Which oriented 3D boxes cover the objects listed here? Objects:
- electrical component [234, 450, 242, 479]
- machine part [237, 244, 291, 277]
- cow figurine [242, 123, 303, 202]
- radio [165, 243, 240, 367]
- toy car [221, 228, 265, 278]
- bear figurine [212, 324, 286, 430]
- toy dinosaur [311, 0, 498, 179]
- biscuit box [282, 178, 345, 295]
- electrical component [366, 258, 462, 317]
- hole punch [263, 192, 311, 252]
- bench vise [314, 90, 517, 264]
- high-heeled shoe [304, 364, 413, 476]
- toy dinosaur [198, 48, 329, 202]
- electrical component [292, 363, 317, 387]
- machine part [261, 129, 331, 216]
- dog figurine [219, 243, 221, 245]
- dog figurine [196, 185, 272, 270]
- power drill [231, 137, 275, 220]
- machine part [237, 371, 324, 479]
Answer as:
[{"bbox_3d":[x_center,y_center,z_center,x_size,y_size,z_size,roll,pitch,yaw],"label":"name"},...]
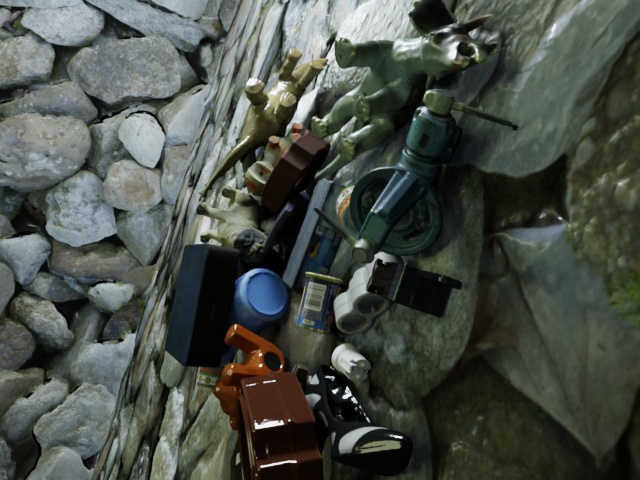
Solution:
[{"bbox_3d":[-0.099,0.393,0.858,0.115,0.058,0.134,-51,30,42],"label":"electrical component"},{"bbox_3d":[-0.114,0.058,1.144,0.139,0.084,0.039,-38,15,34],"label":"machine part"},{"bbox_3d":[-0.097,-0.165,1.175,0.195,0.085,0.127,-46,-9,-46],"label":"cow figurine"},{"bbox_3d":[-0.232,0.122,1.047,0.131,0.073,0.229,3,81,56],"label":"radio"},{"bbox_3d":[-0.171,0.037,1.246,0.162,0.109,0.102,-113,22,-68],"label":"toy car"},{"bbox_3d":[-0.152,0.260,0.996,0.196,0.132,0.120,-43,33,37],"label":"bear figurine"},{"bbox_3d":[0.102,-0.214,0.801,0.131,0.192,0.405,66,162,7],"label":"toy dinosaur"},{"bbox_3d":[-0.002,-0.003,0.948,0.202,0.059,0.063,-69,24,4],"label":"biscuit box"},{"bbox_3d":[0.115,0.058,0.629,0.119,0.075,0.047,16,87,64],"label":"electrical component"},{"bbox_3d":[-0.052,-0.030,1.048,0.116,0.092,0.142,-99,32,-55],"label":"hole punch"},{"bbox_3d":[0.100,-0.057,0.635,0.240,0.129,0.223,-46,-11,-50],"label":"bench vise"},{"bbox_3d":[0.046,0.204,0.658,0.249,0.086,0.145,-38,35,53],"label":"high-heeled shoe"},{"bbox_3d":[-0.116,-0.269,1.192,0.471,0.105,0.198,-50,-6,-31],"label":"toy dinosaur"},{"bbox_3d":[-0.037,0.245,0.860,0.078,0.045,0.102,-18,-47,-83],"label":"electrical component"},{"bbox_3d":[-0.050,-0.133,1.069,0.179,0.056,0.179,-55,-4,-5],"label":"machine part"},{"bbox_3d":[-0.253,0.089,1.262,0.219,0.108,0.191,-98,-10,-64],"label":"dog figurine"},{"bbox_3d":[-0.146,-0.024,1.143,0.172,0.191,0.121,-43,-36,-31],"label":"dog figurine"},{"bbox_3d":[-0.155,-0.149,1.320,0.232,0.086,0.207,165,89,-70],"label":"power drill"},{"bbox_3d":[-0.058,0.295,0.713,0.201,0.087,0.201,-137,46,-70],"label":"machine part"}]
